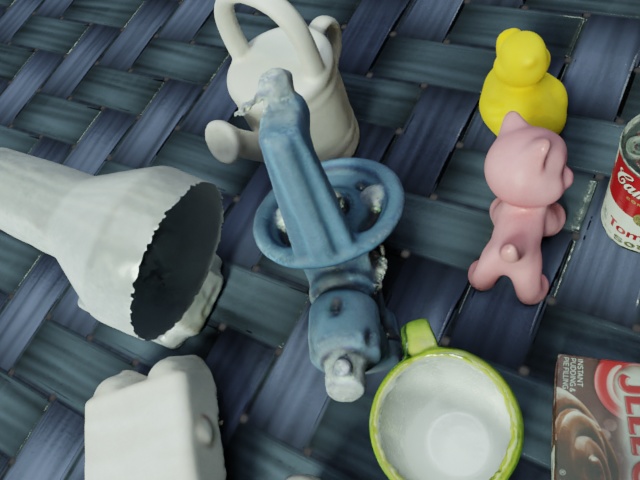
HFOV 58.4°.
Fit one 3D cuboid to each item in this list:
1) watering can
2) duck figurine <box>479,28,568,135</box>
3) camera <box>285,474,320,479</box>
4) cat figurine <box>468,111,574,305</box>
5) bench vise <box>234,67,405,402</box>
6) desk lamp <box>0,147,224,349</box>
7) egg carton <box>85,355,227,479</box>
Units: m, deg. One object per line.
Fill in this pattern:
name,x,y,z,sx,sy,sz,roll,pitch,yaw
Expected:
watering can,-0.034,-0.139,0.515,0.100,0.194,0.173,2,63,19
duck figurine,0.183,-0.143,0.514,0.077,0.086,0.104,-15,59,9
camera,0.028,0.229,0.350,0.142,0.101,0.137,6,64,20
cat figurine,0.156,-0.031,0.442,0.067,0.118,0.128,11,66,23
bench vise,0.015,-0.004,0.411,0.121,0.220,0.207,-27,58,2
desk lamp,-0.159,0.012,0.460,0.202,0.214,0.118,15,68,24
egg carton,-0.126,0.169,0.449,0.107,0.069,0.150,-20,58,6
